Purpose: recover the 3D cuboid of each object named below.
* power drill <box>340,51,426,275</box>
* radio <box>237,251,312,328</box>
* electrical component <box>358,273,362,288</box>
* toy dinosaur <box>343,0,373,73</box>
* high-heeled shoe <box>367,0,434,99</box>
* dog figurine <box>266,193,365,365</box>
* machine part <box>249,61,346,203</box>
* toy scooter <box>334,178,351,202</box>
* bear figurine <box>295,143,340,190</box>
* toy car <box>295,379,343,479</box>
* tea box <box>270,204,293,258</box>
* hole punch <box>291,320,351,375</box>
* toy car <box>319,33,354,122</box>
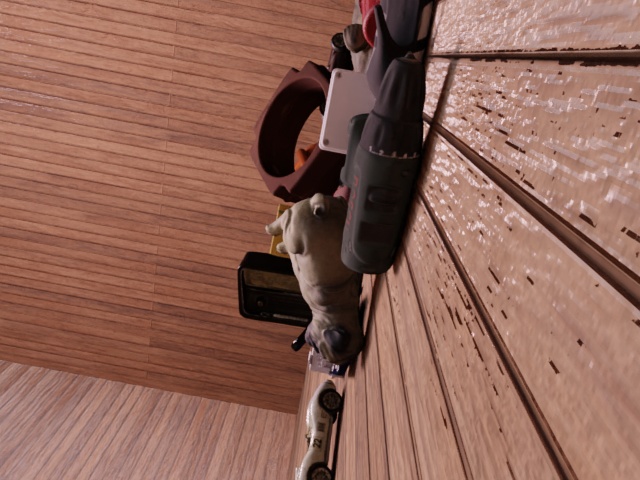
[{"bbox_3d":[0.070,-0.092,0.603,0.207,0.086,0.231,-102,18,-68],"label":"power drill"},{"bbox_3d":[-0.052,0.106,1.102,0.073,0.230,0.131,-71,-11,-63],"label":"radio"},{"bbox_3d":[0.058,0.079,0.924,0.094,0.021,0.063,100,-178,-70],"label":"electrical component"},{"bbox_3d":[0.101,-0.339,0.951,0.198,0.105,0.471,49,-134,-81],"label":"toy dinosaur"},{"bbox_3d":[0.117,-0.282,0.693,0.249,0.086,0.145,-63,-34,-32],"label":"high-heeled shoe"},{"bbox_3d":[0.015,0.054,0.697,0.172,0.121,0.190,72,179,-65],"label":"dog figurine"},{"bbox_3d":[-0.019,-0.174,0.897,0.201,0.087,0.201,-53,44,24],"label":"machine part"},{"bbox_3d":[0.052,-0.023,0.859,0.184,0.075,0.135,87,-166,-78],"label":"toy scooter"},{"bbox_3d":[-0.007,-0.106,1.069,0.196,0.120,0.132,-79,16,-49],"label":"bear figurine"},{"bbox_3d":[-0.003,0.315,0.831,0.073,0.056,0.202,101,179,-53],"label":"toy car"},{"bbox_3d":[-0.002,-0.003,1.012,0.068,0.170,0.098,105,174,-86],"label":"tea box"},{"bbox_3d":[0.024,0.146,0.829,0.116,0.092,0.142,-51,-9,-12],"label":"hole punch"},{"bbox_3d":[0.029,-0.292,1.019,0.089,0.053,0.202,68,-149,-74],"label":"toy car"}]
